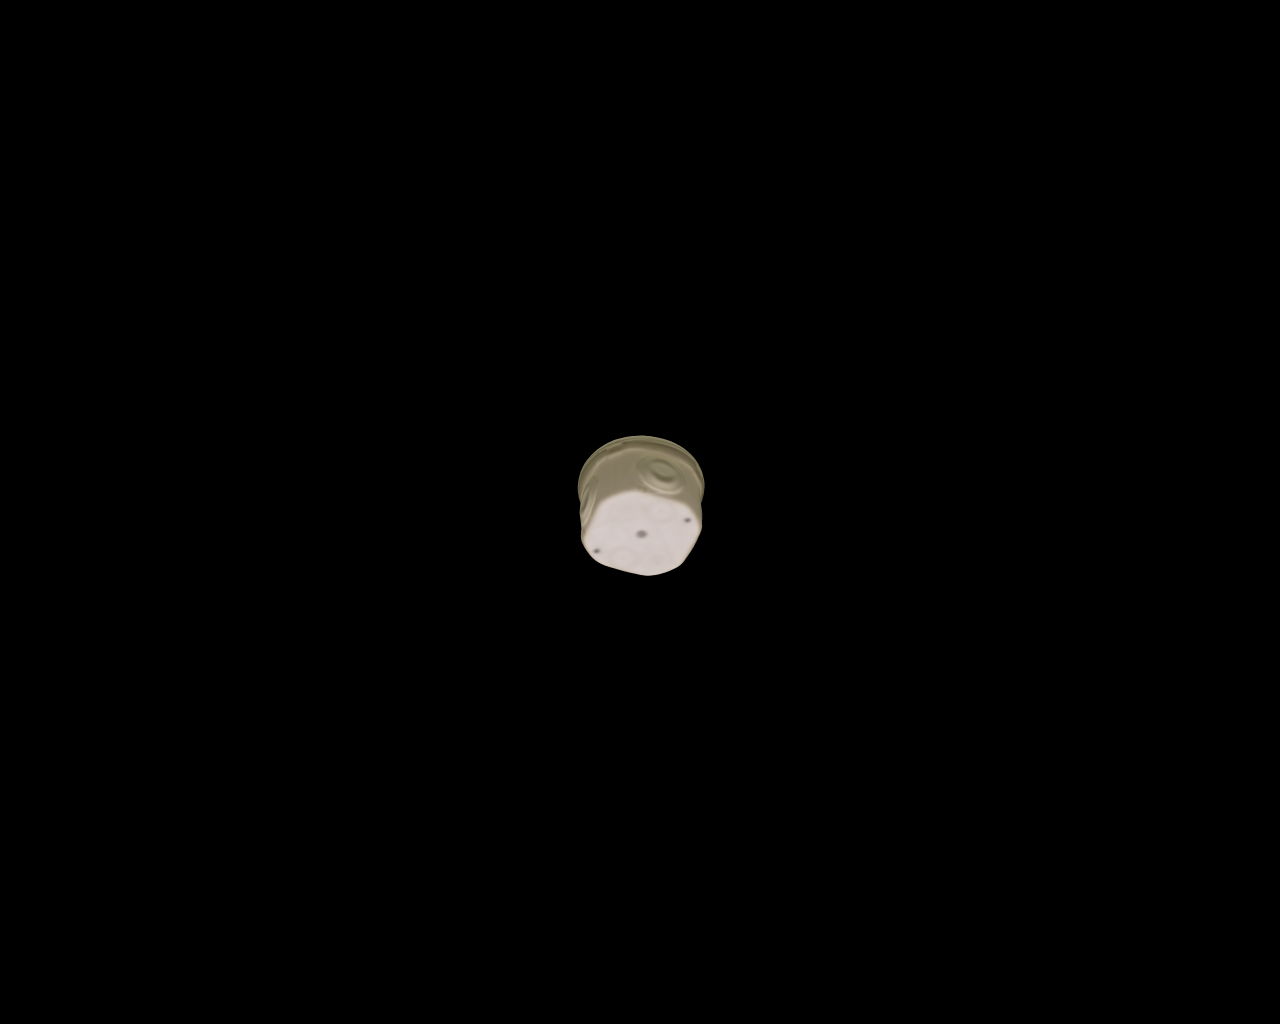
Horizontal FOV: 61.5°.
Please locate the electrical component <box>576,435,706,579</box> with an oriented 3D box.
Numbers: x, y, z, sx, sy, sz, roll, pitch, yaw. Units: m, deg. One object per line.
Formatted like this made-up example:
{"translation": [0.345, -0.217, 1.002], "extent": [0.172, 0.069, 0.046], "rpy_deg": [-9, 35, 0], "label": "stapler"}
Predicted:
{"translation": [0.001, -0.003, 0.650], "extent": [0.080, 0.080, 0.051], "rpy_deg": [0, 41, 0], "label": "electrical component"}
